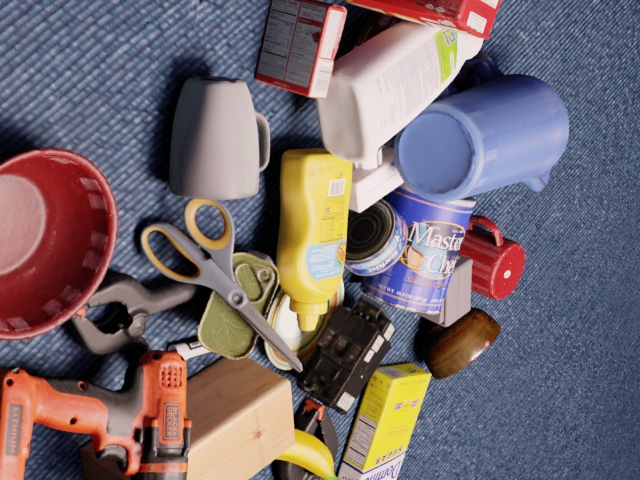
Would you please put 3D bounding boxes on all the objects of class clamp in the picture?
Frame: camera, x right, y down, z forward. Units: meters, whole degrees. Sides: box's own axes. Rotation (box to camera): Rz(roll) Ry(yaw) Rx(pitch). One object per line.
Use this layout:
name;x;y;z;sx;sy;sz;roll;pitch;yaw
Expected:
clamp;-0.026;0.296;1.303;0.164;0.036;0.210;-19;121;-42
clamp;-0.179;0.083;1.000;0.171;0.039;0.120;9;97;-49

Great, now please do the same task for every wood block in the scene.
wood block;-0.129;0.211;1.086;0.205;0.090;0.091;-30;129;-38

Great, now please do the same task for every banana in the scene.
banana;-0.055;0.241;1.209;0.197;0.070;0.037;15;127;-33

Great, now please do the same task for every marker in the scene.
marker;-0.108;0.107;1.114;0.120;0.020;0.020;-11;117;-48

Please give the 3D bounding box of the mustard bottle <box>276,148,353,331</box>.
mustard bottle;-0.008;0.001;1.122;0.096;0.058;0.192;-13;109;-59

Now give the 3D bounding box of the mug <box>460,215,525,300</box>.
mug;0.217;0.020;1.414;0.093;0.082;0.117;-33;132;-37

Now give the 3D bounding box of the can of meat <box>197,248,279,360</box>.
can of meat;-0.080;0.059;1.062;0.084;0.057;0.102;-111;-138;-84

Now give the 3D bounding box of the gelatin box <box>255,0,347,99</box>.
gelatin box;-0.019;-0.187;1.020;0.030;0.073;0.089;-2;110;-51

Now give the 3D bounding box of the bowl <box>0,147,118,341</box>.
bowl;-0.243;-0.003;0.859;0.161;0.055;0.162;-27;128;-40

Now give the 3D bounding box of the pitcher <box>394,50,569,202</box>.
pitcher;0.179;-0.125;1.225;0.242;0.149;0.145;-21;133;-56

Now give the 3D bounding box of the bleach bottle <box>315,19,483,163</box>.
bleach bottle;0.099;-0.180;1.112;0.250;0.068;0.102;-37;132;-36

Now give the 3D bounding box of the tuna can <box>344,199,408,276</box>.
tuna can;0.053;-0.005;1.196;0.086;0.086;0.033;-58;141;-11

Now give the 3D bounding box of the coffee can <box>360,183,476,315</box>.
coffee can;0.115;0.005;1.262;0.102;0.103;0.140;2;107;-51

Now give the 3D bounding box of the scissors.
scissors;-0.074;0.034;1.005;0.201;0.016;0.096;34;97;-9

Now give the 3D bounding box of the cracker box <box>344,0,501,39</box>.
cracker box;0.116;-0.320;1.036;0.072;0.164;0.214;8;103;-54

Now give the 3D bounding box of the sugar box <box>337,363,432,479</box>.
sugar box;0.083;0.252;1.406;0.093;0.048;0.176;1;107;-51

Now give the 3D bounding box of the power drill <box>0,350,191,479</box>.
power drill;-0.201;0.184;0.932;0.187;0.057;0.184;9;73;-35

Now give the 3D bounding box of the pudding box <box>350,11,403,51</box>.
pudding box;0.072;-0.193;1.156;0.113;0.039;0.090;-60;142;-8
